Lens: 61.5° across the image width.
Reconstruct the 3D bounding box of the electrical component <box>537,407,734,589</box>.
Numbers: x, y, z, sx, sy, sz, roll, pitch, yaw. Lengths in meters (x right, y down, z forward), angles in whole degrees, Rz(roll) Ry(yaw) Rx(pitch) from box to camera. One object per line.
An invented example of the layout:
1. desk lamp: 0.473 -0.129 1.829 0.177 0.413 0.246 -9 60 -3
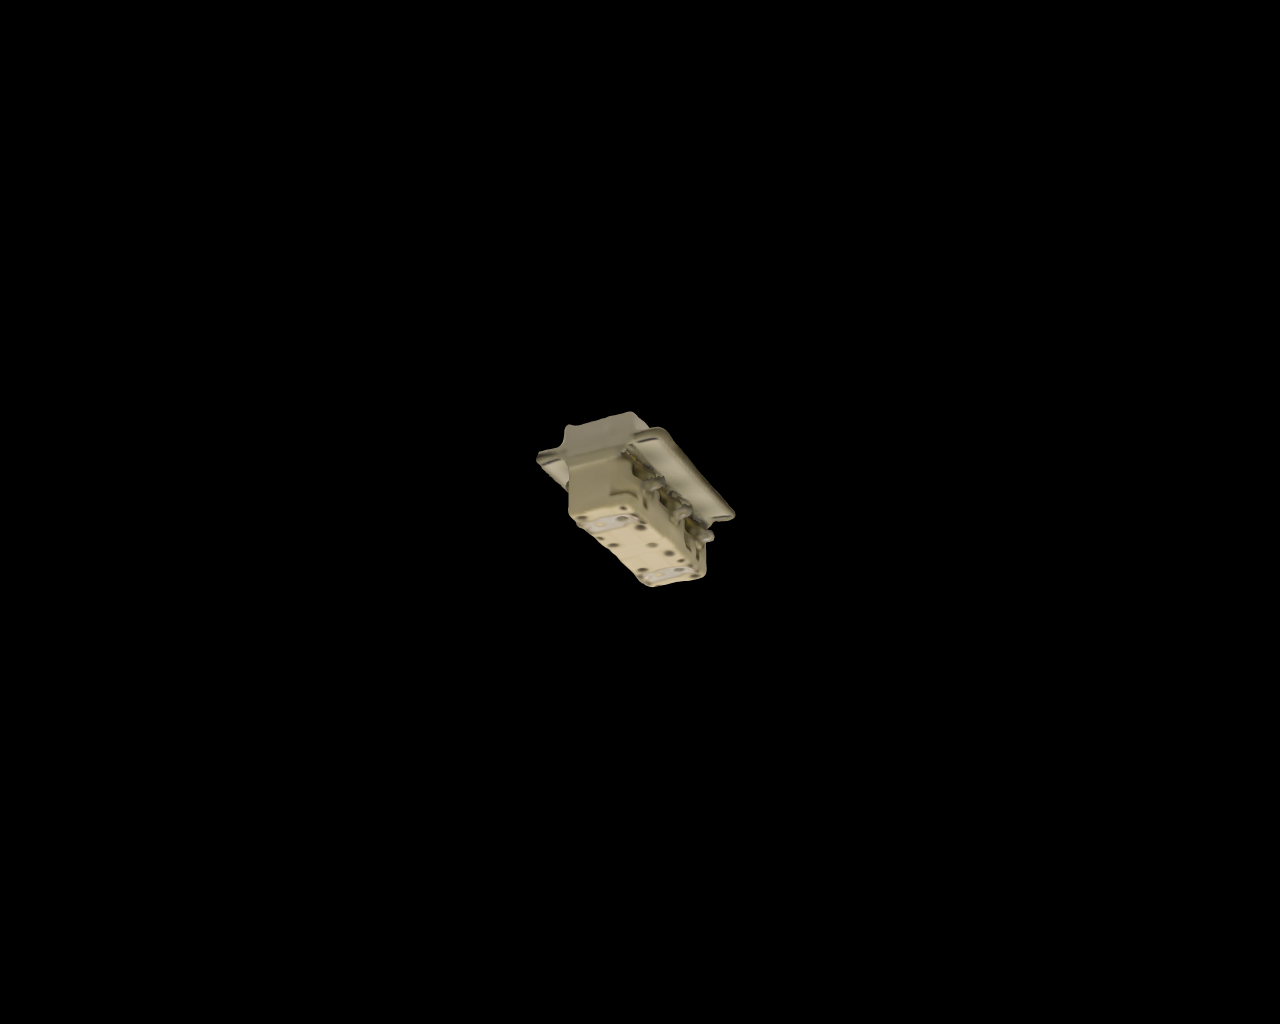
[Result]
1. electrical component: 0.001 -0.003 0.650 0.079 0.063 0.121 -11 -29 21
